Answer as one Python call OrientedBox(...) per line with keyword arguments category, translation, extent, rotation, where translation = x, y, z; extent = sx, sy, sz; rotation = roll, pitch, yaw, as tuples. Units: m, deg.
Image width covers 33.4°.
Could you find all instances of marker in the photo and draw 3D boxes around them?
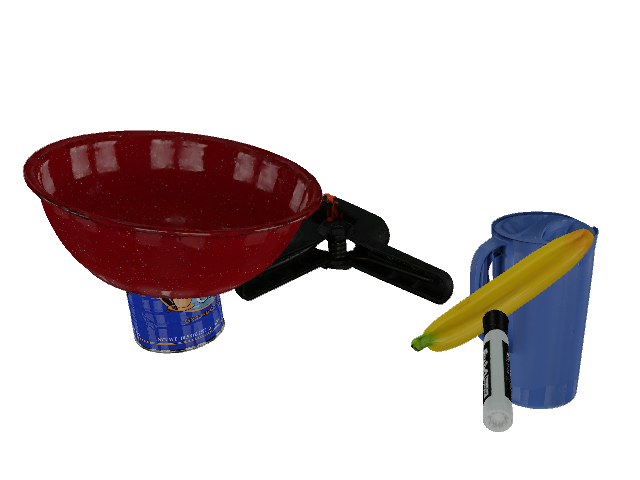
OrientedBox(category="marker", translation=(0.119, 0.084, 0.720), extent=(0.020, 0.020, 0.121), rotation=(0, 29, 9))

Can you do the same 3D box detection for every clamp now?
OrientedBox(category="clamp", translation=(0.023, 0.006, 0.880), extent=(0.164, 0.036, 0.210), rotation=(4, 19, 3))

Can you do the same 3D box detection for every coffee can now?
OrientedBox(category="coffee can", translation=(-0.164, 0.037, 1.164), extent=(0.103, 0.140, 0.103), rotation=(-5, 25, 2))

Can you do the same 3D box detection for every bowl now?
OrientedBox(category="bowl", translation=(-0.082, -0.011, 0.590), extent=(0.162, 0.055, 0.162), rotation=(7, 21, -3))

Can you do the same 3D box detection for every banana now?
OrientedBox(category="banana", translation=(0.173, 0.054, 1.015), extent=(0.198, 0.037, 0.069), rotation=(-35, -2, 0))

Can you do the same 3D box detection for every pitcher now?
OrientedBox(category="pitcher", translation=(0.275, 0.092, 1.384), extent=(0.149, 0.243, 0.144), rotation=(5, 19, 16))
